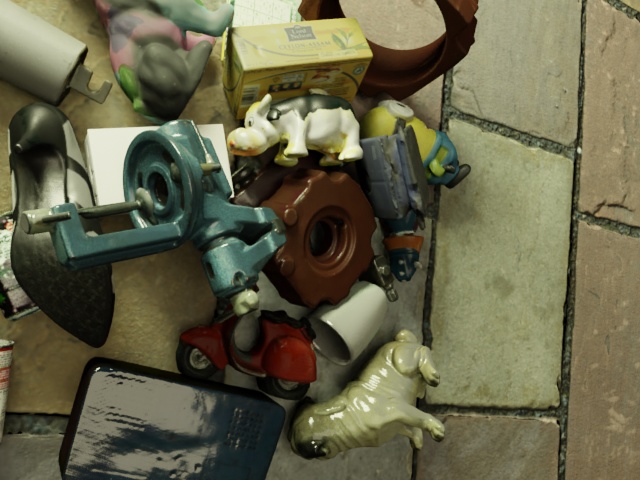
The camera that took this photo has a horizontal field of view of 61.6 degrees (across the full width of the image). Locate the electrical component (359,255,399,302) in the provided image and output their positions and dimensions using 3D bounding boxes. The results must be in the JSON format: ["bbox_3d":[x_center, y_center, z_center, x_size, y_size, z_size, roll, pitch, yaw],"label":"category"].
[{"bbox_3d":[0.076,0.044,0.757,0.021,0.063,0.094,-29,98,-27],"label":"electrical component"}]

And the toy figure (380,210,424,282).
[{"bbox_3d":[0.121,-0.016,0.786,0.058,0.064,0.154,-1,85,-37],"label":"toy figure"}]

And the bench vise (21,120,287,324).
[{"bbox_3d":[-0.154,-0.012,0.524,0.240,0.129,0.223,-14,88,-47],"label":"bench vise"}]

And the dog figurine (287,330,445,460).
[{"bbox_3d":[0.053,0.203,0.722,0.191,0.121,0.172,5,50,-11],"label":"dog figurine"}]

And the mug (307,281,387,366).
[{"bbox_3d":[0.047,0.115,0.732,0.107,0.081,0.109,-40,129,-31],"label":"mug"}]

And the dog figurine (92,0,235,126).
[{"bbox_3d":[-0.224,-0.255,0.602,0.219,0.108,0.191,28,77,-19],"label":"dog figurine"}]

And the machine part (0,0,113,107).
[{"bbox_3d":[-0.336,-0.212,0.551,0.243,0.079,0.079,28,74,-25],"label":"machine part"}]

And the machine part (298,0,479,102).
[{"bbox_3d":[0.091,-0.298,0.711,0.201,0.201,0.087,35,59,-21],"label":"machine part"}]

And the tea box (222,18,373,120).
[{"bbox_3d":[-0.031,-0.216,0.679,0.170,0.098,0.068,-14,70,-23],"label":"tea box"}]

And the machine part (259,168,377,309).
[{"bbox_3d":[-0.001,-0.002,0.678,0.179,0.056,0.179,-9,103,-42],"label":"machine part"}]

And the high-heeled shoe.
[{"bbox_3d":[-0.269,-0.018,0.570,0.086,0.145,0.248,-12,110,-10],"label":"high-heeled shoe"}]

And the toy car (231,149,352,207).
[{"bbox_3d":[-0.039,-0.093,0.713,0.202,0.053,0.089,-45,111,-27],"label":"toy car"}]

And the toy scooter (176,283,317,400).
[{"bbox_3d":[-0.075,0.116,0.663,0.184,0.075,0.135,20,83,-22],"label":"toy scooter"}]

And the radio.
[{"bbox_3d":[-0.165,0.223,0.611,0.229,0.073,0.131,20,78,-24],"label":"radio"}]

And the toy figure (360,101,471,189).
[{"bbox_3d":[0.139,-0.134,0.797,0.180,0.082,0.089,33,72,-25],"label":"toy figure"}]

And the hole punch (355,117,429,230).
[{"bbox_3d":[0.089,-0.085,0.704,0.092,0.116,0.142,-10,103,14],"label":"hole punch"}]

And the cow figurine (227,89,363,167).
[{"bbox_3d":[-0.031,-0.140,0.650,0.167,0.068,0.098,-1,88,-31],"label":"cow figurine"}]
